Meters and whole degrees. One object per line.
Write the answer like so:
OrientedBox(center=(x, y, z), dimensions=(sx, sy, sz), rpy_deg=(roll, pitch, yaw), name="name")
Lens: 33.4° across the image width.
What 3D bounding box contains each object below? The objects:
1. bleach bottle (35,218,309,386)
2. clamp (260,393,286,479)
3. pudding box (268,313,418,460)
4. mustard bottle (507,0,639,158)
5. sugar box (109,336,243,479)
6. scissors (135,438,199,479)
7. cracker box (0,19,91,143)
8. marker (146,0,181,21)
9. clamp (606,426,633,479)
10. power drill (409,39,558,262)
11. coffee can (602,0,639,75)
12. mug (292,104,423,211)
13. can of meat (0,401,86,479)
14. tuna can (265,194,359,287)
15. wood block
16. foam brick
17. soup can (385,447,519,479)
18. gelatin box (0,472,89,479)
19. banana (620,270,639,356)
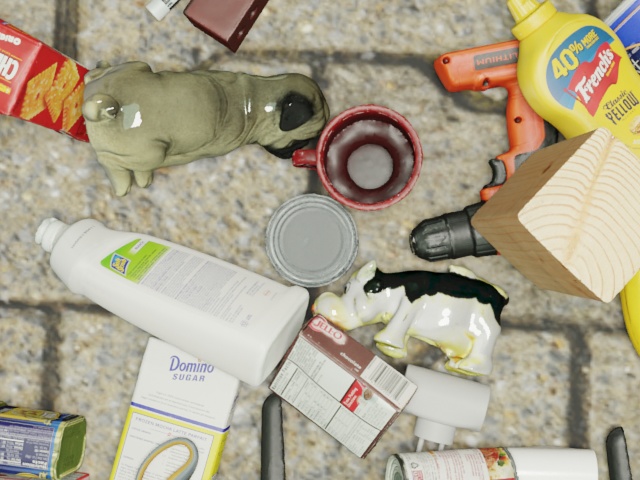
OrientedBox(center=(-0.143, 0.038, 0.974), dimensions=(0.251, 0.102, 0.068), rpy_deg=(25, 130, 13), name="bleach bottle")
OrientedBox(center=(-0.035, 0.251, 0.953), dimensions=(0.164, 0.036, 0.209), rpy_deg=(40, 72, 9), name="clamp")
OrientedBox(center=(0.018, 0.131, 0.949), dimensions=(0.113, 0.090, 0.039), rpy_deg=(38, 46, 9), name="pudding box")
OrientedBox(center=(0.226, -0.135, 0.914), dimensions=(0.096, 0.058, 0.191), rpy_deg=(-41, 95, -12), name="mustard bottle")
OrientedBox(center=(-0.135, 0.185, 0.982), dimensions=(0.093, 0.048, 0.176), rpy_deg=(16, 86, 5), name="sugar box")
OrientedBox(center=(-0.159, 0.270, 0.946), dimensions=(0.096, 0.016, 0.202), rpy_deg=(34, 89, 3), name="scissors")
OrientedBox(center=(-0.287, -0.154, 0.927), dimensions=(0.164, 0.213, 0.072), rpy_deg=(26, 91, 5), name="cracker box")
OrientedBox(center=(-0.116, -0.257, 1.017), dimensions=(0.121, 0.020, 0.020), rpy_deg=(-44, 85, 1), name="marker")
OrientedBox(center=(0.279, 0.255, 0.950), dimensions=(0.120, 0.039, 0.171), rpy_deg=(32, 91, 15), name="clamp")
OrientedBox(center=(0.158, -0.080, 0.969), dimensions=(0.184, 0.057, 0.187), rpy_deg=(-12, 89, 0), name="power drill")
OrientedBox(center=(0.327, -0.168, 0.936), dimensions=(0.103, 0.103, 0.140), rpy_deg=(-42, 85, 1), name="coffee can")
OrientedBox(center=(0.033, -0.070, 0.964), dimensions=(0.117, 0.081, 0.093), rpy_deg=(0, 87, 4), name="mug")
OrientedBox(center=(-0.263, 0.182, 0.964), dimensions=(0.084, 0.102, 0.057), rpy_deg=(7, 86, 2), name="can of meat")
OrientedBox(center=(-0.006, 0.001, 0.987), dimensions=(0.086, 0.033, 0.086), rpy_deg=(0, 87, 5), name="tuna can")
OrientedBox(center=(0.193, -0.018, 0.835), dimensions=(0.090, 0.206, 0.091), rpy_deg=(43, 90, -1), name="wood block")
OrientedBox(center=(-0.082, -0.224, 0.996), dimensions=(0.051, 0.053, 0.078), rpy_deg=(33, 91, 5), name="foam brick")
OrientedBox(center=(0.114, 0.217, 0.930), dimensions=(0.102, 0.068, 0.068), rpy_deg=(-1, 87, -11), name="soup can")
OrientedBox(center=(-0.257, 0.229, 0.966), dimensions=(0.073, 0.089, 0.030), rpy_deg=(4, 87, 4), name="gelatin box")
OrientedBox(center=(0.303, 0.044, 0.962), dimensions=(0.069, 0.037, 0.198), rpy_deg=(-11, 87, -13), name="banana")
